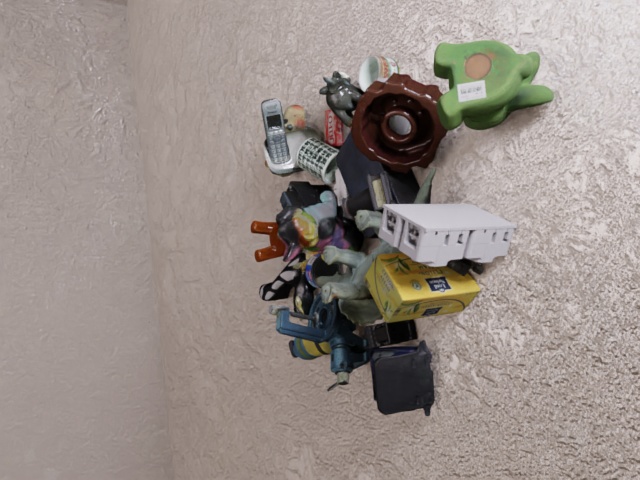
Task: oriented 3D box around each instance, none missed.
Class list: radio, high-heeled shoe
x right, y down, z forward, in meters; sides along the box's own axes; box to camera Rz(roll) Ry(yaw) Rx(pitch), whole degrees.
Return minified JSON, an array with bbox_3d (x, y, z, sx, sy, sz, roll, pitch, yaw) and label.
[{"bbox_3d":[0.116,-0.122,1.090,0.131,0.073,0.230,-54,46,48],"label":"radio"},{"bbox_3d":[-0.105,0.097,1.478,0.249,0.086,0.145,8,96,54],"label":"high-heeled shoe"}]

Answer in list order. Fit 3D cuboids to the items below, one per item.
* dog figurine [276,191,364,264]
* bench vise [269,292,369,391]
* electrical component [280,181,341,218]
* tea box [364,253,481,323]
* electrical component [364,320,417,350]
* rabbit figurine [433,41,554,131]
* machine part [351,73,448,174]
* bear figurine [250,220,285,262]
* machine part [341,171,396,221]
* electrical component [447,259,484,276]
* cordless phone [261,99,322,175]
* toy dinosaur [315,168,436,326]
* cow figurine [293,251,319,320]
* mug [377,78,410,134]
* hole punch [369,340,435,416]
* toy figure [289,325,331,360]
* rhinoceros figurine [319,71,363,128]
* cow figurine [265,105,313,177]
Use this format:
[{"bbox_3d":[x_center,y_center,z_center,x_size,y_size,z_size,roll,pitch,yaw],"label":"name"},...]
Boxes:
[{"bbox_3d":[-0.002,-0.003,1.103,0.108,0.219,0.191,-38,98,24],"label":"dog figurine"},{"bbox_3d":[-0.002,0.198,1.164,0.129,0.240,0.223,-31,47,53],"label":"bench vise"},{"bbox_3d":[-0.025,-0.084,1.272,0.115,0.134,0.058,58,138,38],"label":"electrical component"},{"bbox_3d":[0.172,0.075,0.909,0.098,0.169,0.068,62,142,34],"label":"tea box"},{"bbox_3d":[0.132,0.191,1.082,0.119,0.075,0.047,-32,65,59],"label":"electrical component"},{"bbox_3d":[0.251,-0.224,0.795,0.159,0.170,0.121,-16,77,17],"label":"rabbit figurine"},{"bbox_3d":[0.144,-0.207,0.961,0.180,0.056,0.179,14,130,17],"label":"machine part"},{"bbox_3d":[-0.090,-0.017,1.397,0.196,0.132,0.120,152,111,-64],"label":"bear figurine"},{"bbox_3d":[0.092,-0.076,1.026,0.139,0.039,0.084,-29,76,53],"label":"machine part"},{"bbox_3d":[0.228,0.034,0.888,0.094,0.063,0.021,32,114,5],"label":"electrical component"},{"bbox_3d":[-0.069,-0.257,1.295,0.089,0.147,0.184,-115,14,-58],"label":"cordless phone"},{"bbox_3d":[0.130,0.035,1.009,0.405,0.192,0.131,-41,48,36],"label":"toy dinosaur"},{"bbox_3d":[-0.032,0.109,1.320,0.068,0.098,0.167,1,94,33],"label":"cow figurine"},{"bbox_3d":[0.132,-0.248,1.027,0.081,0.109,0.107,34,133,51],"label":"mug"},{"bbox_3d":[0.152,0.260,1.021,0.092,0.116,0.142,171,94,-82],"label":"hole punch"},{"bbox_3d":[-0.007,0.250,1.318,0.180,0.082,0.089,-41,76,44],"label":"toy figure"},{"bbox_3d":[0.048,-0.302,1.137,0.073,0.112,0.190,-55,10,21],"label":"rhinoceros figurine"},{"bbox_3d":[-0.083,-0.258,1.409,0.127,0.085,0.194,52,132,54],"label":"cow figurine"}]
